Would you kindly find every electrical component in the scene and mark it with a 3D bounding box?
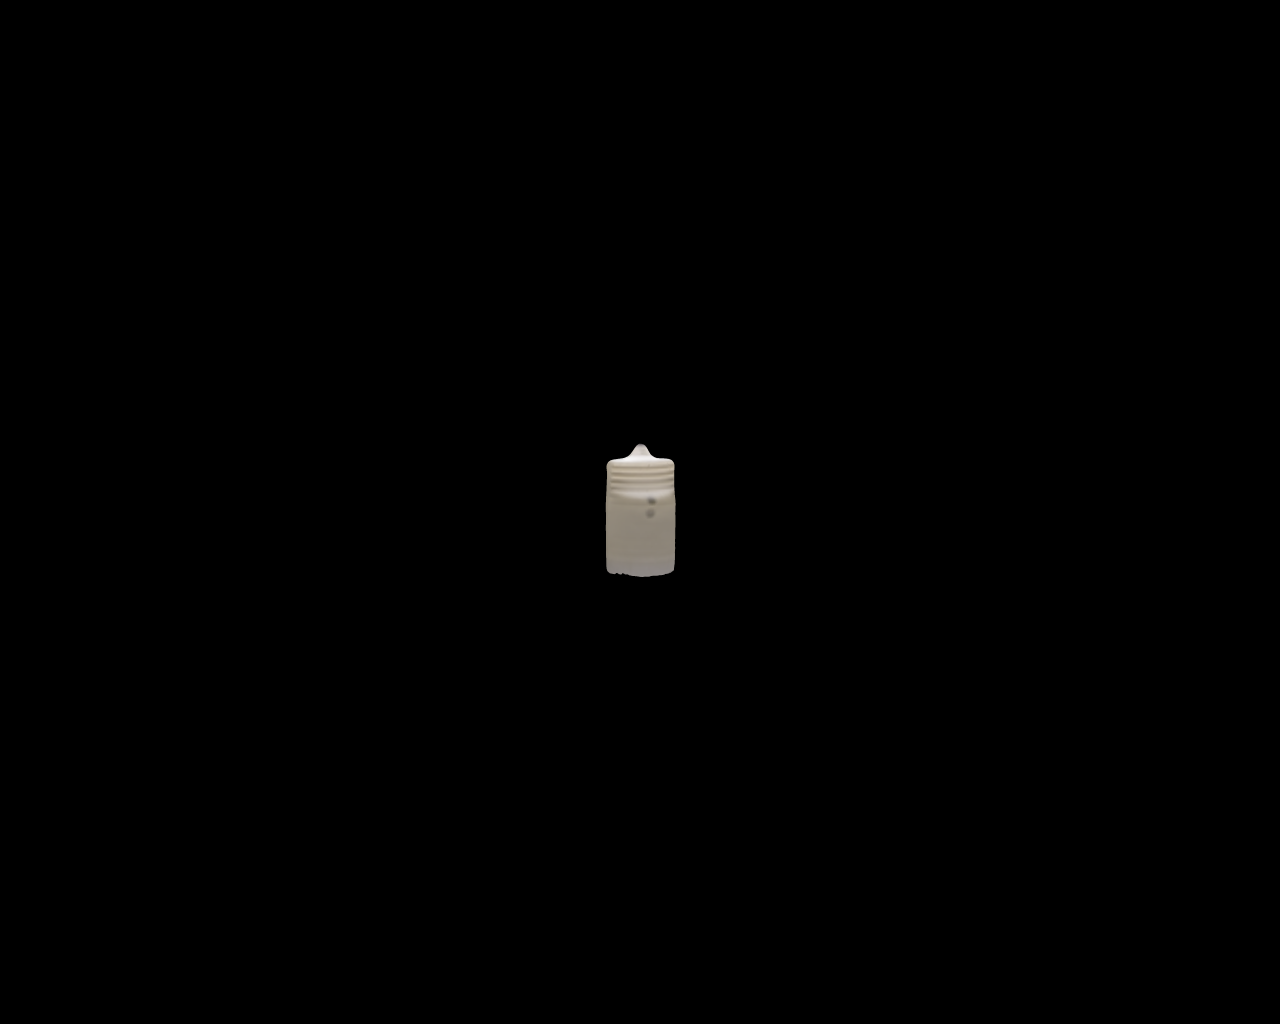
[{"bbox_3d":[0.001,-0.003,0.650,0.043,0.080,0.043,0,7,0],"label":"electrical component"}]
